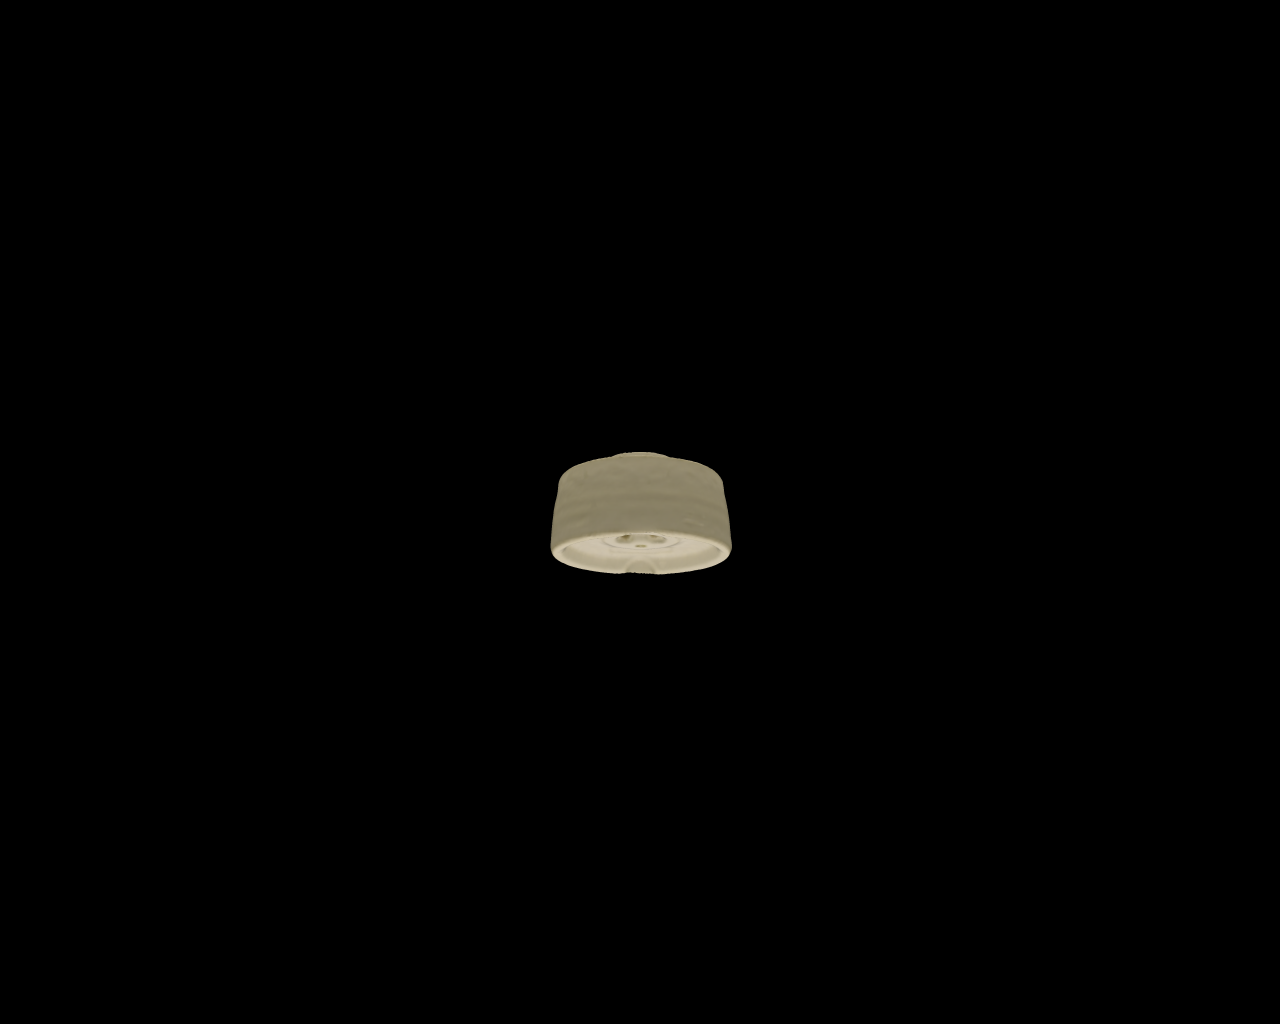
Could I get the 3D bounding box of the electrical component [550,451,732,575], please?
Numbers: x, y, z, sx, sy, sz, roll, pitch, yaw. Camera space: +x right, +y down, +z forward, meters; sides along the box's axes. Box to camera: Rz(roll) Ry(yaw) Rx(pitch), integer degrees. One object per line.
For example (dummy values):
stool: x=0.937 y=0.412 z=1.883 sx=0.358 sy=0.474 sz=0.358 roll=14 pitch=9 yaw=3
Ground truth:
electrical component: x=0.001 y=-0.003 z=0.650 sx=0.108 sy=0.060 sz=0.108 roll=0 pitch=-16 yaw=0
